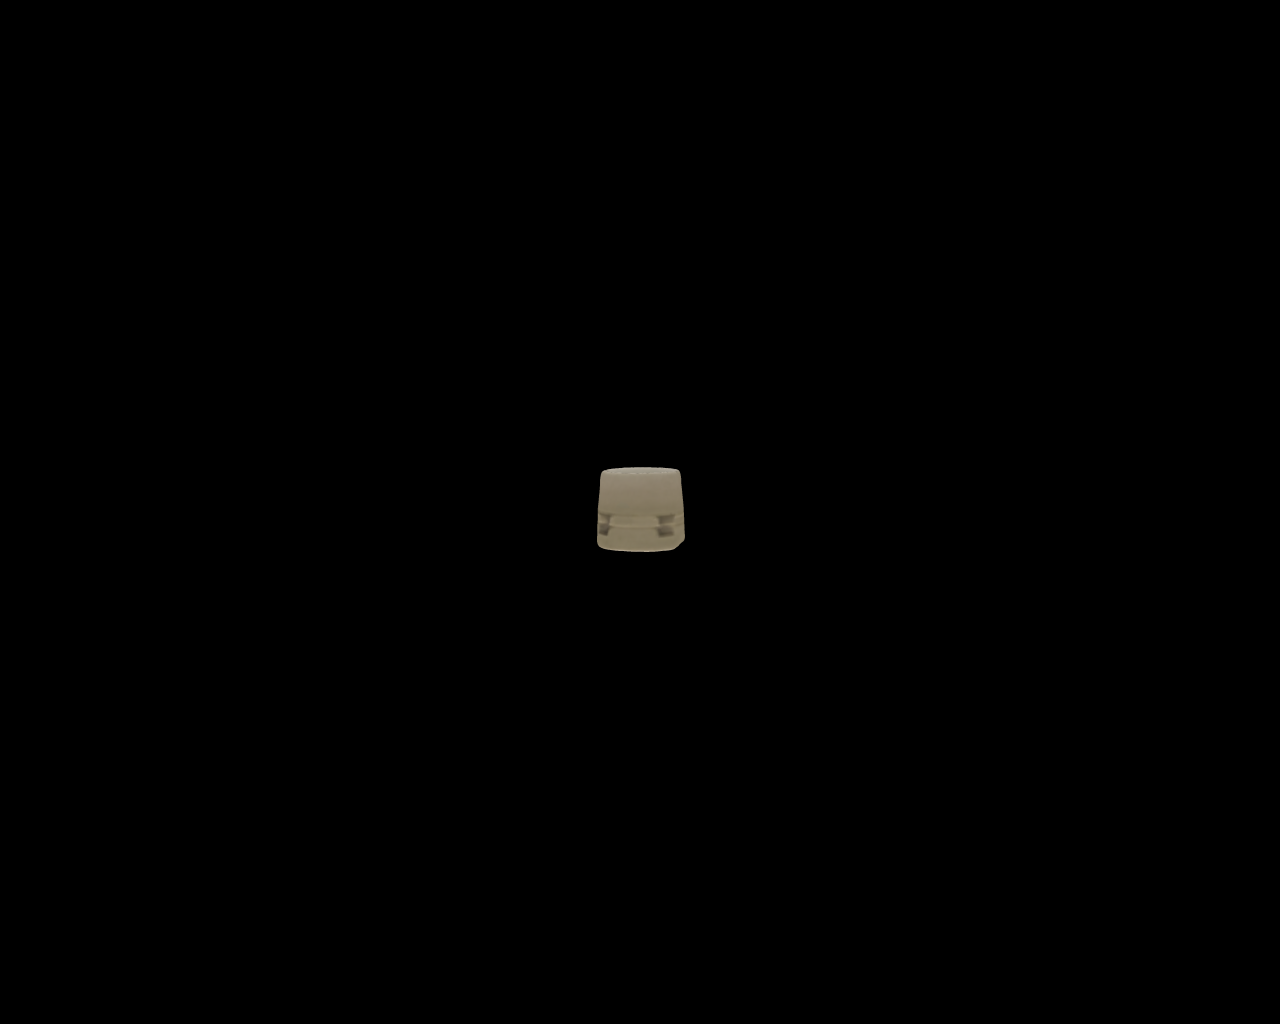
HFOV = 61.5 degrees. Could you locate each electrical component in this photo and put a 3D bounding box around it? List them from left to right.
[{"bbox_3d":[0.001,-0.003,0.650,0.055,0.047,0.055,0,7,0],"label":"electrical component"}]
